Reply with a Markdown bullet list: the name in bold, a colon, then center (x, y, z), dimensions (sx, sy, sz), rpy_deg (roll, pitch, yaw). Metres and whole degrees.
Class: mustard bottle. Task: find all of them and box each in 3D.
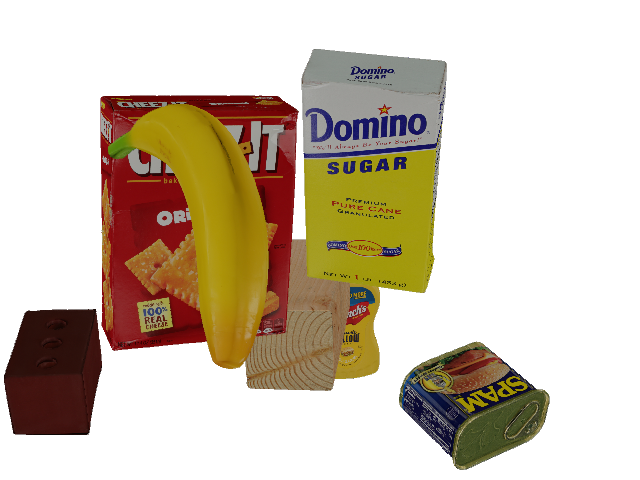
- **mustard bottle**: center (0.032, 0.091, 1.442), dimensions (0.096, 0.192, 0.058), rpy_deg (-2, 20, -6)

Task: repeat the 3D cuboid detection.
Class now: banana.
- **banana**: center (-0.062, -0.020, 0.563), dimensions (0.037, 0.070, 0.198), rpy_deg (13, 29, -35)

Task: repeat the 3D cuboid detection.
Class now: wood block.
- **wood block**: center (-0.021, 0.075, 1.157), dimensions (0.091, 0.090, 0.206), rpy_deg (1, 20, 6)

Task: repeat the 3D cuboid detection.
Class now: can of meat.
- **can of meat**: center (0.131, 0.139, 0.924), dimensions (0.101, 0.057, 0.084), rpy_deg (-16, 37, -29)

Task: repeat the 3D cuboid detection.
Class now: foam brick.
- **foam brick**: center (-0.183, 0.091, 0.739), dimensions (0.053, 0.051, 0.078), rpy_deg (-1, 31, -4)

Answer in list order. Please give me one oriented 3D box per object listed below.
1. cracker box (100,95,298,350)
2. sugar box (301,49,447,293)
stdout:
- **cracker box**: center (-0.108, -0.017, 0.943), dimensions (0.164, 0.214, 0.072), rpy_deg (-3, 19, -20)
- **sugar box**: center (0.036, -0.044, 0.746), dimensions (0.093, 0.176, 0.048), rpy_deg (7, 44, 10)
